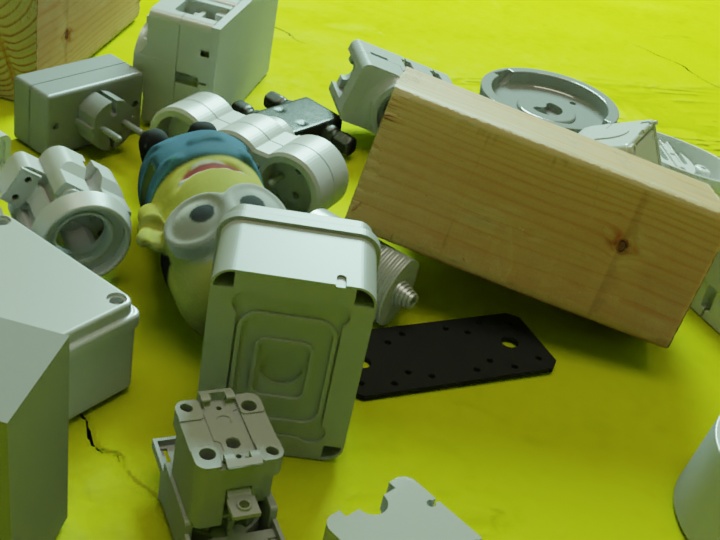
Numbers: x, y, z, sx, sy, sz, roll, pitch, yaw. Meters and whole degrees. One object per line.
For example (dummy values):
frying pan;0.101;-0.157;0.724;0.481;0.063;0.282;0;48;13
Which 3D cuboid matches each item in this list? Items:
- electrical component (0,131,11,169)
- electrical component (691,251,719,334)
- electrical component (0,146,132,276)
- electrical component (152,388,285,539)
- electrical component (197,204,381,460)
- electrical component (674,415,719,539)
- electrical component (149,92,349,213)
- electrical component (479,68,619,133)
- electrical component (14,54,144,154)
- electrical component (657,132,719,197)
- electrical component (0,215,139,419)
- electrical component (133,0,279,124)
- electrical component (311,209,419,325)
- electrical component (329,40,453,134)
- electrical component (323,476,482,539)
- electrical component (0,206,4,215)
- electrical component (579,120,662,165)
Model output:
electrical component;-0.265;-0.074;0.661;0.057;0.058;0.078;31;38;22
electrical component;0.252;0.005;0.705;0.050;0.055;0.089;-6;37;-26
electrical component;-0.165;-0.030;0.619;0.078;0.058;0.057;28;18;-43
electrical component;-0.060;0.090;0.469;0.042;0.063;0.081;-4;36;-25
electrical component;-0.037;0.030;0.523;0.078;0.113;0.057;8;36;-5
electrical component;0.218;0.108;0.532;0.108;0.060;0.108;8;33;-6
electrical component;-0.068;-0.083;0.741;0.138;0.052;0.074;24;35;19
electrical component;0.140;-0.107;0.837;0.108;0.060;0.108;8;33;-5
electrical component;-0.183;-0.108;0.746;0.076;0.047;0.083;32;38;28
electrical component;0.228;-0.071;0.801;0.099;0.064;0.099;17;36;-13
electrical component;-0.184;0.032;0.524;0.109;0.056;0.109;30;37;26
electrical component;-0.117;-0.176;0.832;0.062;0.089;0.150;16;33;6
electrical component;0.000;0.000;0.644;0.081;0.043;0.043;31;37;26
electrical component;0.029;-0.131;0.830;0.089;0.050;0.055;17;29;-24
electrical component;0.027;0.138;0.431;0.050;0.055;0.089;-21;45;-40
electrical component;-0.227;-0.032;0.610;0.043;0.043;0.081;-3;12;-22
electrical component;0.174;-0.048;0.741;0.061;0.096;0.062;-2;23;34
